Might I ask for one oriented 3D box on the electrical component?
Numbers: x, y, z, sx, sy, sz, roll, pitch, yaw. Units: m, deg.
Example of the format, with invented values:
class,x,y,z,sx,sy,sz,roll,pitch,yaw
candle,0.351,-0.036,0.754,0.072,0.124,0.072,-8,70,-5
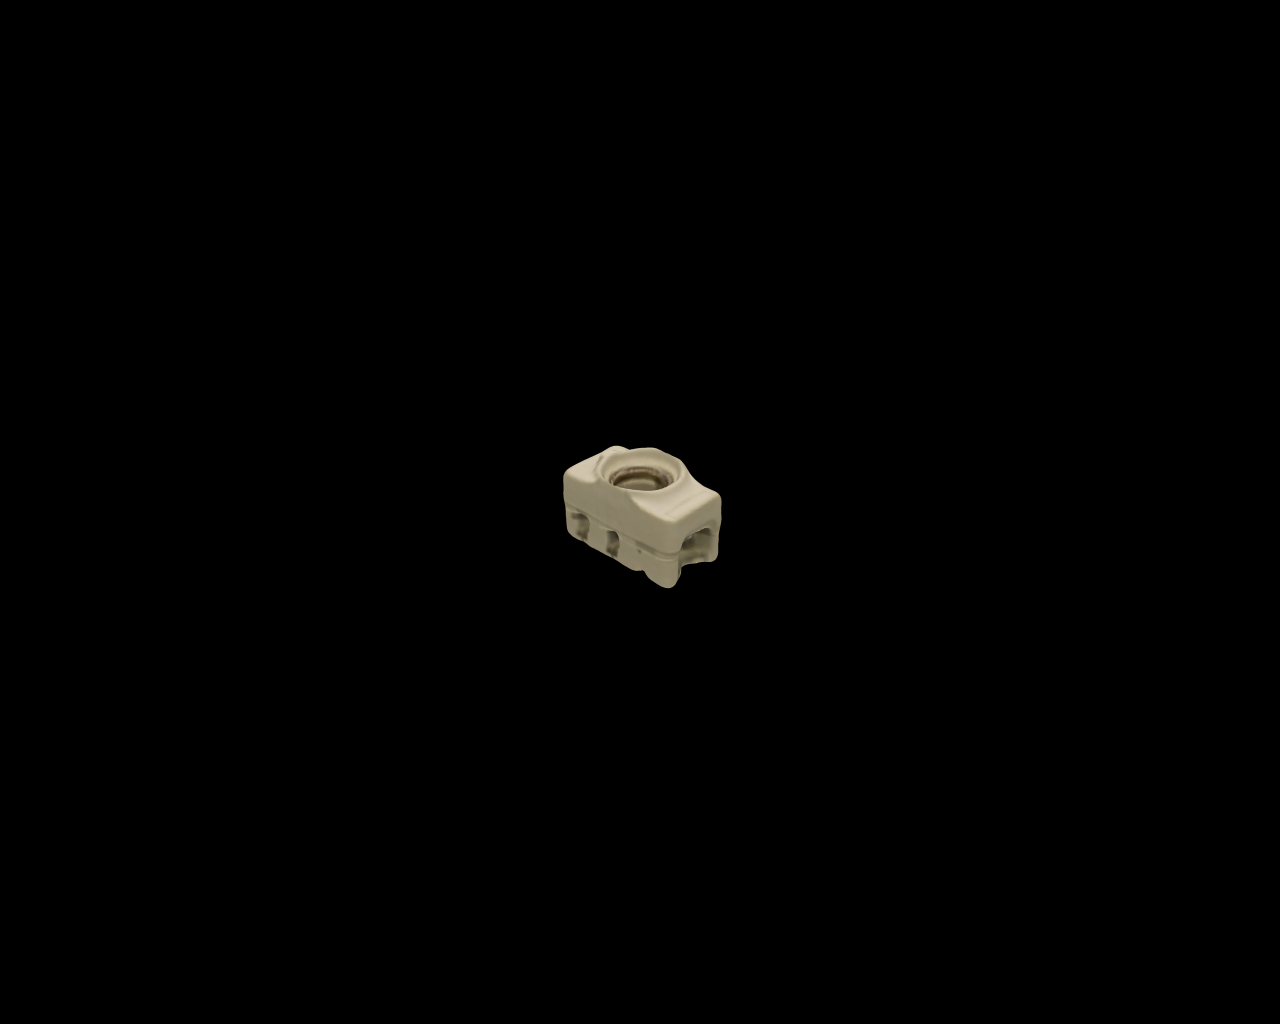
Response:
class,x,y,z,sx,sy,sz,roll,pitch,yaw
electrical component,0.001,-0.003,0.650,0.089,0.055,0.050,27,42,36
